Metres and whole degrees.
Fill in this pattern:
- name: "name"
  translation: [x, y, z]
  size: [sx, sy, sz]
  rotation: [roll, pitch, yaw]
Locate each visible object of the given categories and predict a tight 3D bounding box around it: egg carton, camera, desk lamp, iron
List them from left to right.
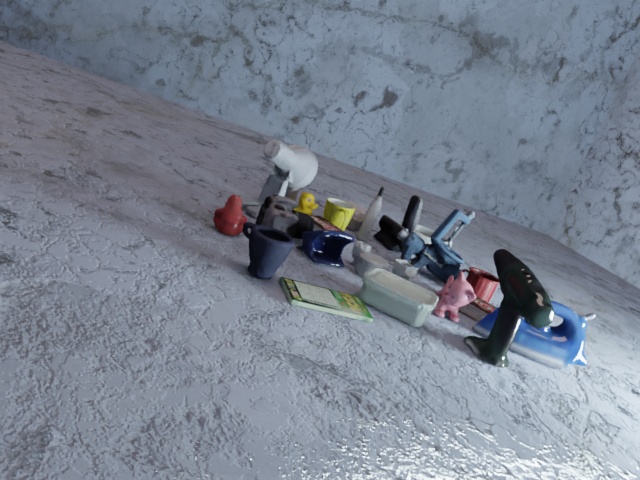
- name: "desk lamp"
  translation: [-0.117, -0.173, 1.606]
  size: [0.117, 0.213, 0.204]
  rotation: [29, 16, 28]
- name: "camera"
  translation: [-0.078, -0.049, 1.442]
  size: [0.137, 0.101, 0.143]
  rotation: [15, 16, -24]
- name: "egg carton"
  translation: [0.108, -0.080, 1.880]
  size: [0.107, 0.069, 0.151]
  rotation: [26, 15, 18]
- name: "iron"
  translation: [0.495, 0.191, 1.312]
  size: [0.258, 0.141, 0.118]
  rotation: [21, 15, -3]

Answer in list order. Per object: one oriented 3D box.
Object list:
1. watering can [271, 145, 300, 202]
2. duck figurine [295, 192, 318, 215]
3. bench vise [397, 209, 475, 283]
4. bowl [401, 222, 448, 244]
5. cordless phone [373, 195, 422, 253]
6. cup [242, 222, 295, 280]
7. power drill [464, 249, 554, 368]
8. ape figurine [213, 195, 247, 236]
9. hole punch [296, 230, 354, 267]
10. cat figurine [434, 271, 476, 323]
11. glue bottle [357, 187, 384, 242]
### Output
- name: "watering can"
  translation: [-0.095, -0.193, 1.748]
  size: [0.172, 0.194, 0.101]
  rotation: [32, 18, 35]
- name: "duck figurine"
  translation: [-0.051, -0.101, 1.699]
  size: [0.104, 0.086, 0.078]
  rotation: [29, 16, 27]
- name: "bench vise"
  translation: [0.333, 0.001, 1.610]
  size: [0.208, 0.220, 0.121]
  rotation: [16, 15, -19]
- name: "bowl"
  translation: [0.334, 0.004, 1.891]
  size: [0.167, 0.075, 0.167]
  rotation: [20, 15, -5]
- name: "cordless phone"
  translation: [0.258, -0.063, 1.800]
  size: [0.094, 0.185, 0.147]
  rotation: [11, 18, -34]
- name: "cup"
  translation: [-0.118, 0.023, 1.139]
  size: [0.117, 0.095, 0.092]
  rotation: [28, 16, 23]
- name: "power drill"
  translation: [0.384, 0.145, 1.187]
  size: [0.076, 0.208, 0.229]
  rotation: [17, 15, -17]
- name: "ape figurine"
  translation: [-0.204, -0.061, 1.324]
  size: [0.078, 0.092, 0.076]
  rotation: [21, 15, -3]
- name: "hole punch"
  translation: [0.013, 0.005, 1.397]
  size: [0.109, 0.091, 0.100]
  rotation: [12, 17, -33]
- name: "cat figurine"
  translation: [0.315, 0.125, 1.341]
  size: [0.067, 0.118, 0.127]
  rotation: [19, 15, -8]
- name: "glue bottle"
  translation: [0.161, -0.082, 1.756]
  size: [0.037, 0.173, 0.078]
  rotation: [22, 15, 1]
